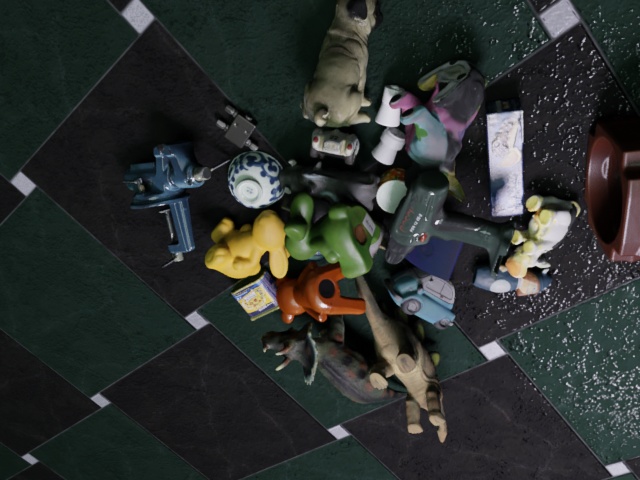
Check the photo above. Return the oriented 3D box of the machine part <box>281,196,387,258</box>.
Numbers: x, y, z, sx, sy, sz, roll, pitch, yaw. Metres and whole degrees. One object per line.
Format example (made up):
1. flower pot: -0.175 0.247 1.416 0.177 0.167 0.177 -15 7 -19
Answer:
1. machine part: 0.039 -0.026 1.066 0.243 0.079 0.079 22 124 -4

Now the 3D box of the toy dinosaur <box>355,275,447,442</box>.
1. toy dinosaur: 0.168 0.232 1.131 0.105 0.198 0.470 -22 107 22

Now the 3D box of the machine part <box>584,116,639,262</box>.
1. machine part: 0.497 -0.082 0.859 0.087 0.201 0.201 -6 120 12

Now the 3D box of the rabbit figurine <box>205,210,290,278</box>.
1. rabbit figurine: -0.129 0.012 1.101 0.162 0.122 0.173 40 121 -20

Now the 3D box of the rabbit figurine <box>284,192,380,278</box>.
1. rabbit figurine: -0.002 -0.003 0.967 0.170 0.121 0.159 -12 140 34

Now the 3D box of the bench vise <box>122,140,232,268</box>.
1. bench vise: -0.288 -0.073 1.069 0.224 0.129 0.240 -3 104 22

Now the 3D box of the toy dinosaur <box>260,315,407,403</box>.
1. toy dinosaur: 0.066 0.289 1.196 0.405 0.192 0.131 36 124 -10

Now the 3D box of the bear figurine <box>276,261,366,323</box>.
1. bear figurine: -0.009 0.112 1.116 0.132 0.120 0.196 -5 170 -25

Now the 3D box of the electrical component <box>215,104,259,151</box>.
1. electrical component: -0.149 -0.211 1.021 0.094 0.021 0.063 36 122 -11

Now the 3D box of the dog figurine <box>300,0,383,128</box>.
1. dog figurine: 0.033 -0.290 0.848 0.121 0.172 0.190 7 128 2

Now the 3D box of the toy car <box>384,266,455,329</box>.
1. toy car: 0.220 0.105 1.101 0.161 0.109 0.103 28 106 -17

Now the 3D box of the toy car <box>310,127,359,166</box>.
1. toy car: 0.028 -0.160 0.916 0.074 0.202 0.056 12 97 4

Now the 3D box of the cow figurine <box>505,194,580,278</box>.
1. cow figurine: 0.414 -0.003 1.007 0.098 0.068 0.167 -3 129 -22

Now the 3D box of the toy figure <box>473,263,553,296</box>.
1. toy figure: 0.387 0.081 1.076 0.155 0.058 0.064 7 162 5

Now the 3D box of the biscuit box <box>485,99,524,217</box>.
1. biscuit box: 0.325 -0.139 0.942 0.059 0.063 0.202 -4 121 17

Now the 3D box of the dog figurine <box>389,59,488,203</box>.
1. dog figurine: 0.216 -0.169 0.920 0.191 0.109 0.219 -32 126 5

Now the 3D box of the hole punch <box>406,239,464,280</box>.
1. hole punch: 0.222 0.005 1.044 0.116 0.092 0.142 15 127 6

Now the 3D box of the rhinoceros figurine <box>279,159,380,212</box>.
1. rhinoceros figurine: 0.016 -0.100 0.985 0.191 0.112 0.073 11 89 22

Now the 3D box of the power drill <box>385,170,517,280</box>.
1. power drill: 0.223 -0.007 0.938 0.207 0.086 0.231 25 141 18
